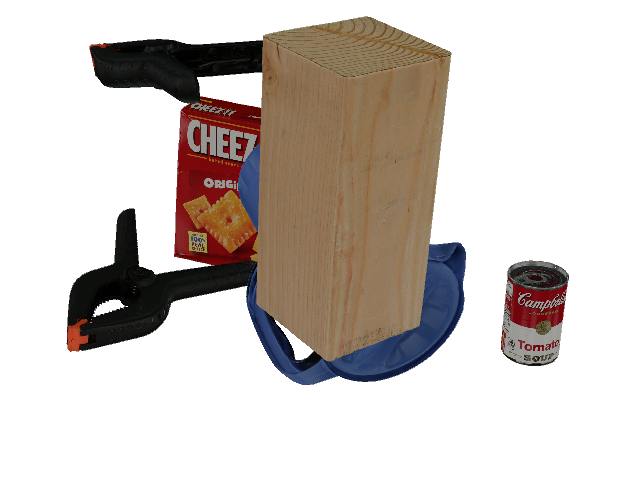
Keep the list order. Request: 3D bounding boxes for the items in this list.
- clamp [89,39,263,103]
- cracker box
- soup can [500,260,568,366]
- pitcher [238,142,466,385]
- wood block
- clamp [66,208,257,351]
[{"bbox_3d":[-0.114,-0.144,0.862,0.172,0.039,0.120,19,27,41],"label":"clamp"},{"bbox_3d":[-0.104,-0.066,1.407,0.164,0.214,0.072,13,26,14],"label":"cracker box"},{"bbox_3d":[0.243,0.083,1.216,0.068,0.102,0.068,1,25,0],"label":"soup can"},{"bbox_3d":[0.007,0.009,0.962,0.149,0.145,0.243,-6,38,-26],"label":"pitcher"},{"bbox_3d":[0.018,-0.036,0.728,0.090,0.206,0.091,-18,35,-33],"label":"wood block"},{"bbox_3d":[-0.181,0.039,1.030,0.165,0.036,0.209,26,36,23],"label":"clamp"}]
